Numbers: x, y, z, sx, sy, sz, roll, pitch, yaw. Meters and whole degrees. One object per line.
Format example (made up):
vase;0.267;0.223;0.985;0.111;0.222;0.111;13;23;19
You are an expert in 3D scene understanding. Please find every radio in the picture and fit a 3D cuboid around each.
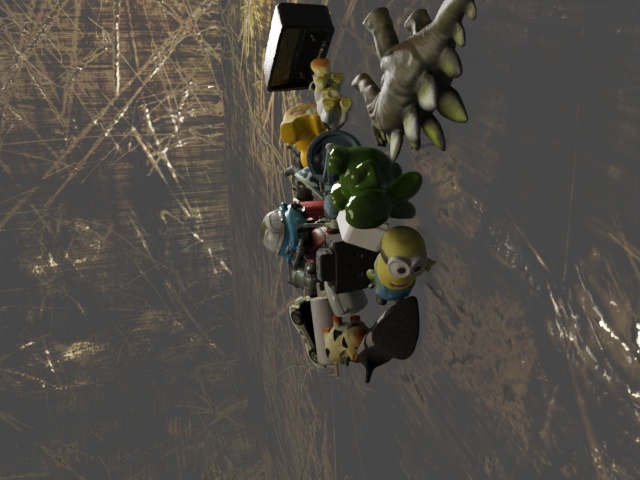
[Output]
radio;-0.054;-0.450;1.276;0.229;0.131;0.073;123;138;-65

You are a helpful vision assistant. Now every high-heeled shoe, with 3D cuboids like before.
high-heeled shoe;0.137;0.171;1.043;0.145;0.086;0.248;-66;2;-58

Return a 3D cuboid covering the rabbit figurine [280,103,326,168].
rabbit figurine;-0.033;-0.241;1.332;0.162;0.122;0.173;-122;10;-61

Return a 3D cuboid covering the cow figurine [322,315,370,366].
cow figurine;0.064;0.238;1.235;0.195;0.085;0.127;121;146;-60

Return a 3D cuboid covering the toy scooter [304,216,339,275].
toy scooter;-0.003;-0.004;1.257;0.184;0.075;0.135;132;134;-64

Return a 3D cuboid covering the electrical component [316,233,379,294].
electrical component;0.058;0.046;1.090;0.058;0.134;0.114;-143;47;-68

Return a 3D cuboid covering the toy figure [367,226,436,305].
toy figure;0.131;0.048;0.931;0.089;0.082;0.180;56;160;23

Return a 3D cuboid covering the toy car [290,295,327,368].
toy car;-0.017;0.246;1.439;0.056;0.073;0.201;-18;99;55

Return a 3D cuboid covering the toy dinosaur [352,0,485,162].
toy dinosaur;0.141;-0.236;0.776;0.471;0.105;0.198;104;148;-71

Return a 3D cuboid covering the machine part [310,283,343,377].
machine part;0.023;0.230;1.380;0.079;0.079;0.243;164;100;-73

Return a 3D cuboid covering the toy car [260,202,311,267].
toy car;-0.084;-0.015;1.229;0.162;0.103;0.109;-100;23;-49

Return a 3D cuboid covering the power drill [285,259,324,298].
power drill;-0.033;0.096;1.531;0.207;0.086;0.231;-150;52;-60

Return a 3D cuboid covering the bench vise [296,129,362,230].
bench vise;0.028;-0.135;1.112;0.240;0.129;0.223;69;-148;-83

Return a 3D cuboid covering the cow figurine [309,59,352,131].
cow figurine;0.018;-0.324;1.207;0.098;0.068;0.167;100;158;-59

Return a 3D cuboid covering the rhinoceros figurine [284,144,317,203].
rhinoceros figurine;-0.044;-0.184;1.467;0.112;0.073;0.190;36;129;54

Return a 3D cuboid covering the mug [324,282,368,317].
mug;0.045;0.108;1.168;0.107;0.081;0.109;67;-152;-13

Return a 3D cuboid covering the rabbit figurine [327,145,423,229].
rabbit figurine;0.088;-0.072;0.912;0.170;0.159;0.121;-87;1;-52
